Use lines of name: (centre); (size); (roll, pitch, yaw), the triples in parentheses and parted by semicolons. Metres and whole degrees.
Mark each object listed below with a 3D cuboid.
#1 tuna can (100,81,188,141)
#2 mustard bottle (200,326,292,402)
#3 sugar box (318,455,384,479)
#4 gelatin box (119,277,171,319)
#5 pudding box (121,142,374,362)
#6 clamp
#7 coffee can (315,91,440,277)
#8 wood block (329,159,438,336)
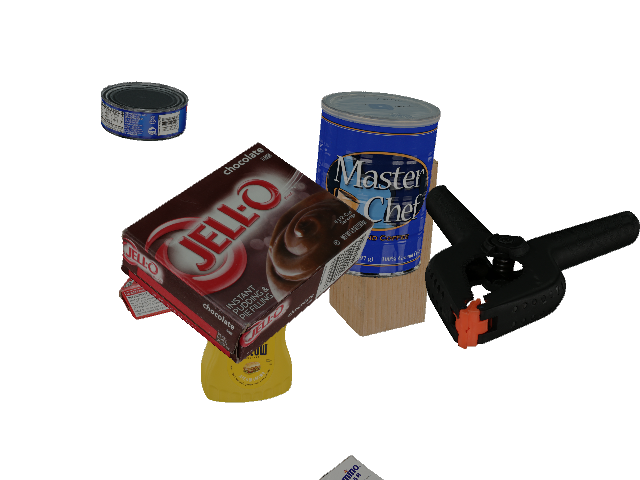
tuna can: (-0.175, -0.129, 1.061); (0.086, 0.034, 0.086); (6, 25, -3)
mustard bottle: (-0.076, 0.073, 1.112); (0.096, 0.192, 0.058); (-3, 23, -14)
sugar box: (0.073, 0.248, 0.817); (0.048, 0.093, 0.176); (-34, 38, -28)
gelatin box: (-0.096, 0.020, 0.793); (0.089, 0.030, 0.073); (-15, 24, 21)
pudding box: (-0.040, 0.003, 0.592); (0.090, 0.039, 0.113); (36, 48, 19)
clamp: (0.122, 0.012, 0.760); (0.165, 0.036, 0.209); (12, 28, 26)
coffee can: (0.046, -0.051, 0.936); (0.103, 0.140, 0.103); (5, 20, -2)
wood block: (0.070, -0.005, 1.243); (0.090, 0.206, 0.090); (-11, 30, -23)
